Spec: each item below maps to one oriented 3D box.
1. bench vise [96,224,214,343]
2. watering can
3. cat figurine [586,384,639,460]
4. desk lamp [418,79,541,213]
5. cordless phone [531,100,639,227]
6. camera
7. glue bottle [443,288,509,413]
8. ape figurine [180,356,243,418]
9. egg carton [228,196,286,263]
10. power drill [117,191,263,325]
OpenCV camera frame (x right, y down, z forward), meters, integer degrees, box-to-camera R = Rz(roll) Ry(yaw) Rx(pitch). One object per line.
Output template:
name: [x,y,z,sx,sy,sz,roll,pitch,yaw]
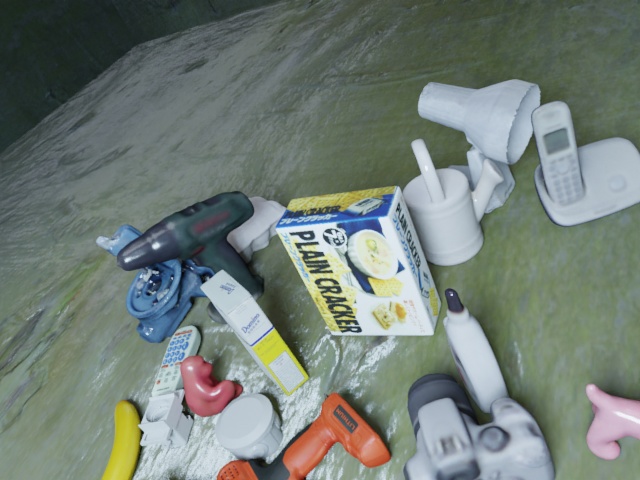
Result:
bench vise: [-0.272,0.039,0.980,0.121,0.220,0.208,-1,42,32]
watering can: [0.181,-0.068,0.852,0.173,0.194,0.100,-30,34,-5]
cat figurine: [0.315,0.157,0.535,0.127,0.118,0.067,-1,41,32]
desk lamp: [0.247,-0.152,0.904,0.202,0.214,0.118,11,49,42]
cordless phone: [0.374,-0.120,0.806,0.147,0.185,0.094,-21,34,7]
camera: [0.150,0.198,0.603,0.143,0.101,0.136,-21,34,7]
glue bottle: [0.165,0.115,0.638,0.037,0.173,0.078,-28,34,-2]
ape figurine: [-0.164,0.200,0.811,0.076,0.092,0.077,-36,35,-15]
egg carton: [-0.138,-0.022,1.109,0.150,0.070,0.107,-44,38,-24]
power drill: [-0.187,0.034,0.942,0.230,0.209,0.075,-42,37,-22]
